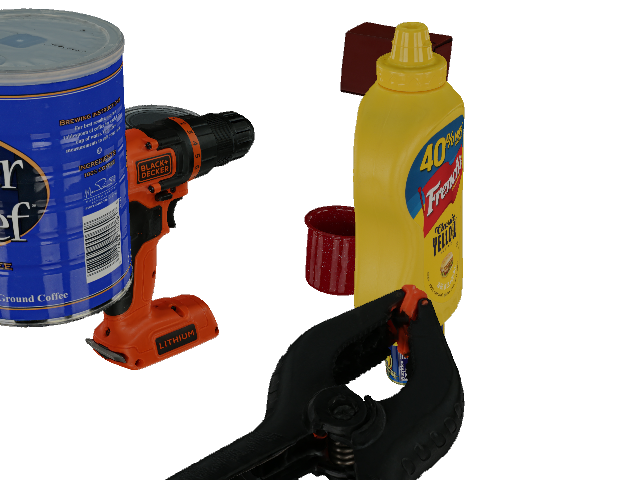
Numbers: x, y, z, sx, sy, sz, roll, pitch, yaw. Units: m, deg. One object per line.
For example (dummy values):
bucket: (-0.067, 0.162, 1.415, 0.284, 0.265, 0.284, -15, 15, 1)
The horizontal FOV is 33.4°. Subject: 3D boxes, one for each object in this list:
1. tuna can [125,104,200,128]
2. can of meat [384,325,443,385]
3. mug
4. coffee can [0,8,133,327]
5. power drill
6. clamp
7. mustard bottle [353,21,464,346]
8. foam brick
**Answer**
tuna can: (-0.155, -0.102, 1.033, 0.086, 0.034, 0.086, 6, 24, -3)
can of meat: (0.079, 0.065, 0.934, 0.057, 0.084, 0.102, -4, 33, 2)
mug: (0.035, 0.016, 1.272, 0.117, 0.081, 0.093, 16, 27, 23)
coffee can: (-0.153, -0.040, 0.565, 0.103, 0.140, 0.103, 2, 28, -1)
power drill: (-0.124, -0.004, 0.851, 0.057, 0.188, 0.184, 18, 28, 42)
clamp: (0.015, 0.084, 0.410, 0.120, 0.039, 0.171, 28, 50, 20)
mustard bottle: (0.055, -0.038, 0.652, 0.058, 0.192, 0.096, 15, 32, 30)
foam brick: (0.061, -0.143, 0.870, 0.078, 0.051, 0.052, 14, 24, 19)
